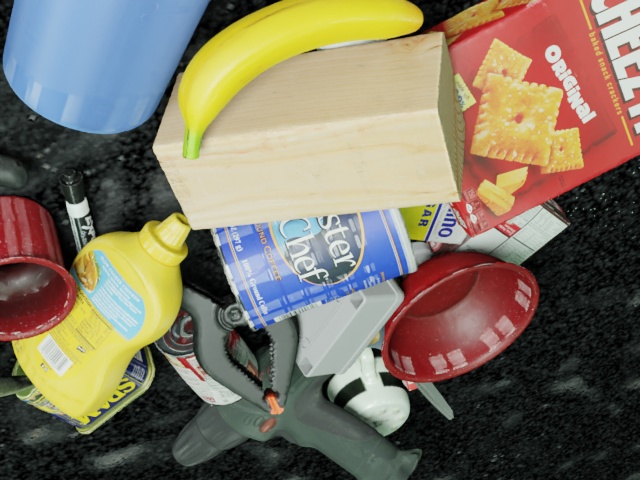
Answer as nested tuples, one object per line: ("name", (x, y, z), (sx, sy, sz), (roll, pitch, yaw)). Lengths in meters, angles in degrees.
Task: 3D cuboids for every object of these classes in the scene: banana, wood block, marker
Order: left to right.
("marker", (-0.196, -0.011, 0.882), (0.020, 0.020, 0.121), (-13, 138, -12))
("banana", (-0.021, -0.131, 0.726), (0.197, 0.037, 0.069), (-30, 138, -8))
("wood block", (-0.004, -0.077, 0.784), (0.206, 0.090, 0.090), (-6, 134, 17))

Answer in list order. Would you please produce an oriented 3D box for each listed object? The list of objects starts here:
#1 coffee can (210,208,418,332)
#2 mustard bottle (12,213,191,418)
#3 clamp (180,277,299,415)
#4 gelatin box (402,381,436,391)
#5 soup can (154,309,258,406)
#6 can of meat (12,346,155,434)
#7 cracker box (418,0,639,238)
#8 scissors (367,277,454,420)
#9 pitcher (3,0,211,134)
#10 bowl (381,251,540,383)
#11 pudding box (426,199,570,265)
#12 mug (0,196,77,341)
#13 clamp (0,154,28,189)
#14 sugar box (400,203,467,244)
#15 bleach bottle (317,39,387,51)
("coffee can", (-0.006, 0.001, 0.850), (0.140, 0.103, 0.103), (-21, 139, 1))
("mustard bottle", (-0.168, 0.050, 0.872), (0.192, 0.096, 0.058), (-48, 163, 21))
("clamp", (-0.068, 0.052, 0.927), (0.164, 0.036, 0.210), (-29, 104, 2))
("gelatin box", (0.110, 0.101, 1.099), (0.073, 0.030, 0.089), (-19, 101, -5))
("soup can", (-0.106, 0.105, 1.008), (0.068, 0.068, 0.102), (-26, 139, 2))
("can of meat", (-0.219, 0.122, 0.984), (0.102, 0.057, 0.083), (-37, 134, 14))
("cracker box", (0.179, -0.121, 0.860), (0.214, 0.072, 0.164), (-27, 118, 4))
("scissors", (0.085, 0.095, 1.063), (0.201, 0.016, 0.096), (35, 76, -29))
("pitcher", (-0.108, -0.187, 0.663), (0.149, 0.145, 0.243), (25, 129, -7))
("bowl", (0.122, 0.062, 1.003), (0.162, 0.055, 0.162), (-15, 138, -14))
("pudding box", (0.173, -0.008, 1.040), (0.114, 0.039, 0.089), (-40, 137, 20))
("mug", (-0.256, 0.022, 0.842), (0.117, 0.081, 0.093), (-15, 138, -10))
("clamp", (-0.298, -0.062, 0.767), (0.120, 0.039, 0.171), (-29, 139, 5))
("sugar box", (0.070, -0.047, 0.946), (0.176, 0.048, 0.093), (7, 130, -28))
("bleach bottle", (0.049, -0.220, 0.743), (0.102, 0.068, 0.251), (-3, 138, -23))
